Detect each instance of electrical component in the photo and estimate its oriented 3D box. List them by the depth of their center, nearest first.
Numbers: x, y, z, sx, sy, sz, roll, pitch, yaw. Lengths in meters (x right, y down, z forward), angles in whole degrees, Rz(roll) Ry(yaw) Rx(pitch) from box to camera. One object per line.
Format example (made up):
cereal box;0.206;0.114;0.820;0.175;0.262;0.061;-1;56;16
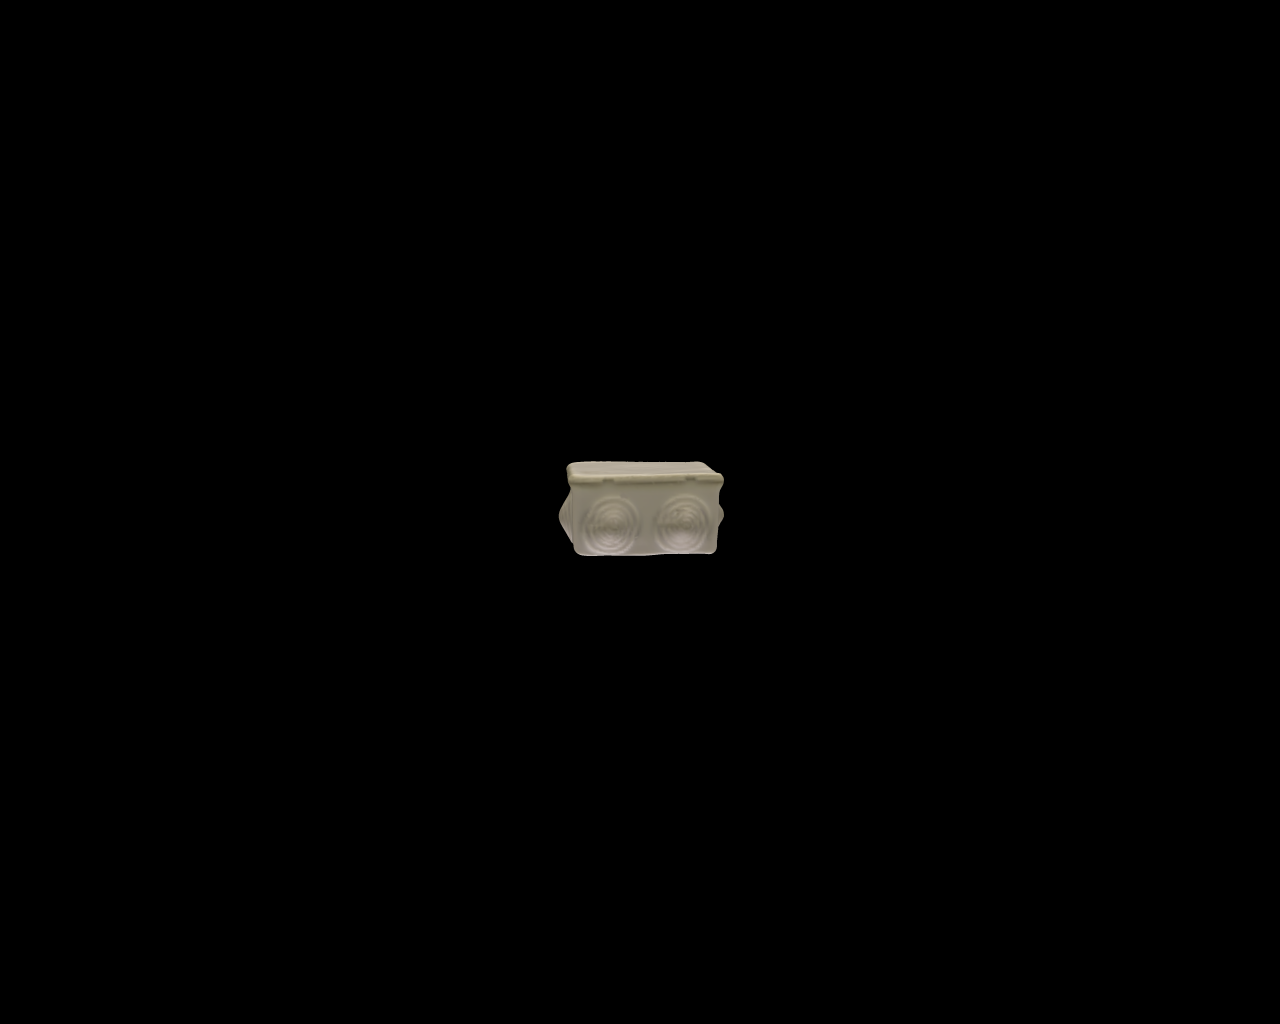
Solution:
electrical component;0.001;-0.003;0.650;0.100;0.048;0.100;-1;8;-5
